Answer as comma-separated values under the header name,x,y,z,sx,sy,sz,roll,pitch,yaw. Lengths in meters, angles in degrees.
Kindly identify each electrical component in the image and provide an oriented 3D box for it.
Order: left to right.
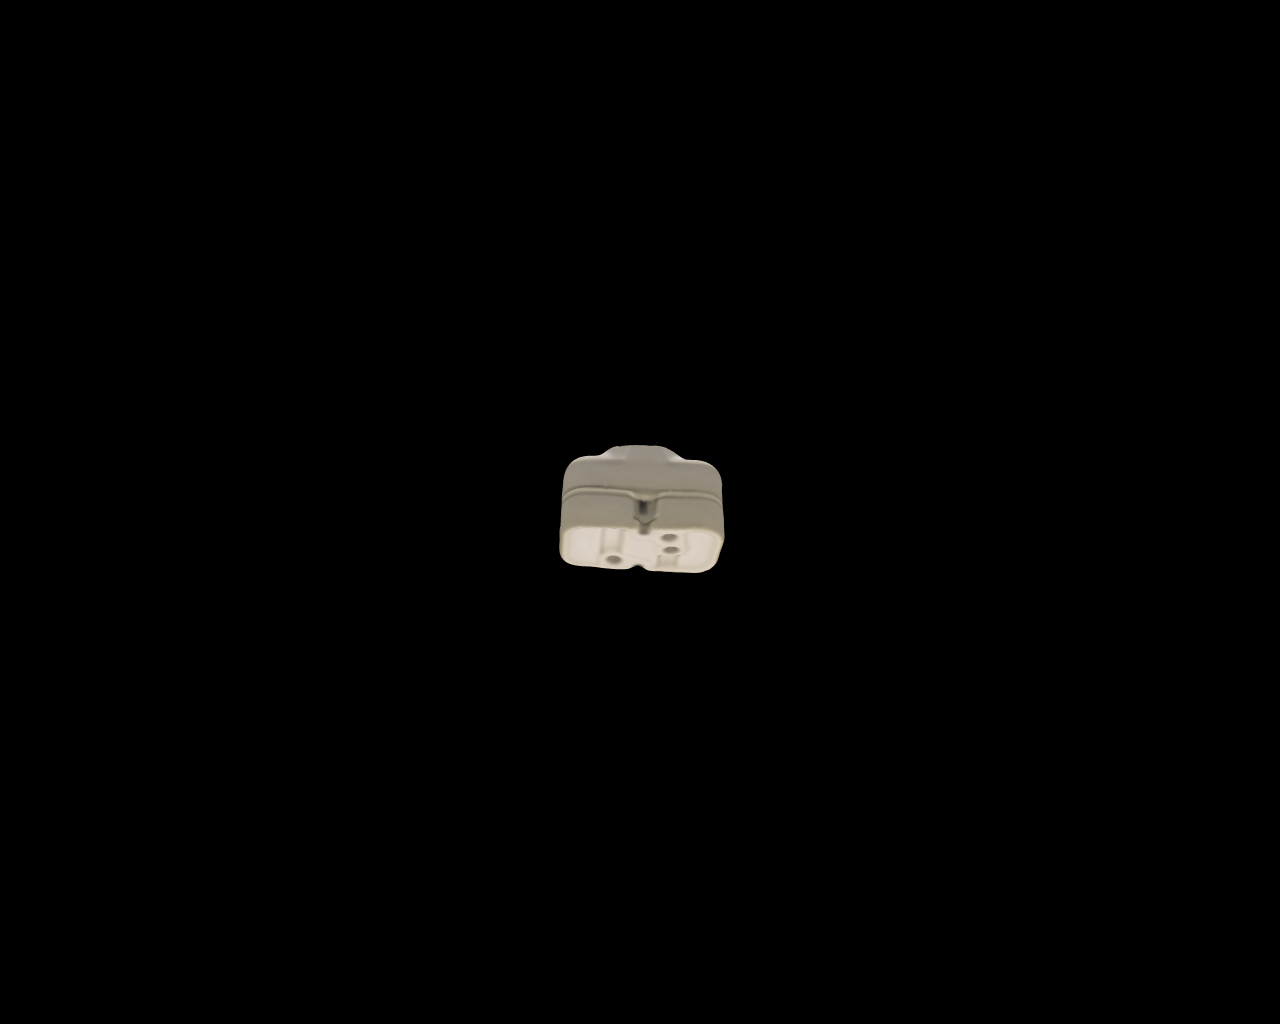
name,x,y,z,sx,sy,sz,roll,pitch,yaw
electrical component,0.001,-0.003,0.650,0.095,0.059,0.053,3,-32,-5
